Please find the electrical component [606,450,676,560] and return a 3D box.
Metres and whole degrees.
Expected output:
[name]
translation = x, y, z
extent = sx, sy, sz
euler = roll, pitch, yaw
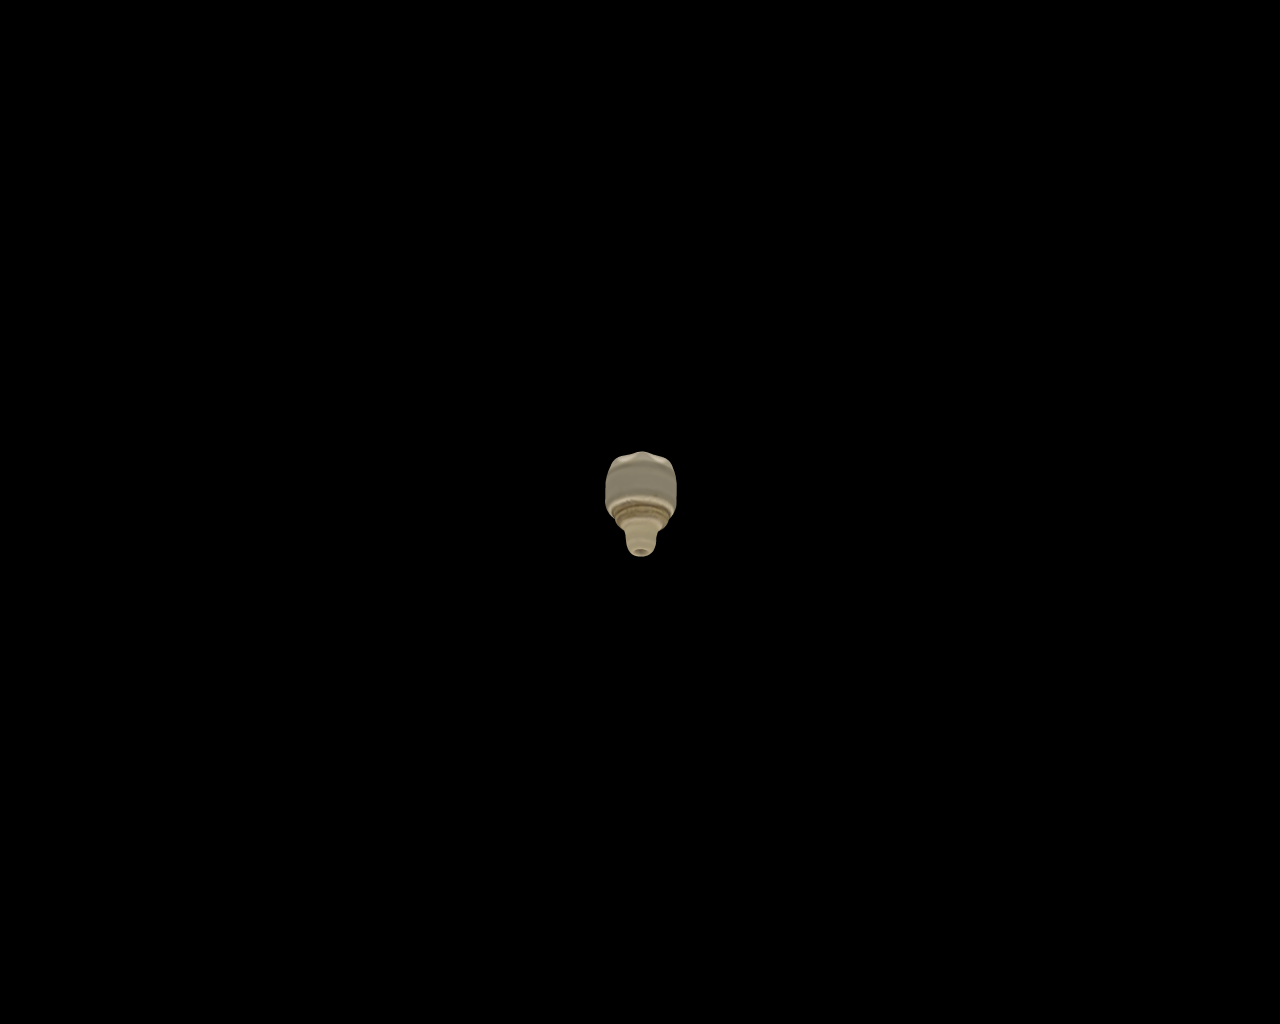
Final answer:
[electrical component]
translation = 0.001, -0.003, 0.650
extent = 0.043, 0.062, 0.043
euler = 0, -27, 0
